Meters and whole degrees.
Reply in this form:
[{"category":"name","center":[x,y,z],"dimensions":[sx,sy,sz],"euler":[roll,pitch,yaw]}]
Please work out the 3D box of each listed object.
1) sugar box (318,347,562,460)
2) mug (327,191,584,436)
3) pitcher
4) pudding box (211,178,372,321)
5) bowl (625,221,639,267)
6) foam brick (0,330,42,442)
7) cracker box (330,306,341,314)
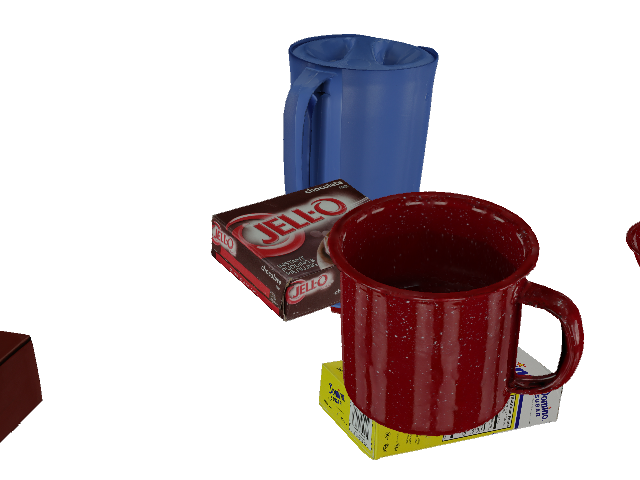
[{"category":"sugar box","center":[0.098,0.122,0.864],"dimensions":[0.176,0.048,0.093],"euler":[-9,26,-25]},{"category":"mug","center":[0.061,0.037,0.486],"dimensions":[0.117,0.081,0.093],"euler":[12,33,22]},{"category":"pitcher","center":[0.027,-0.060,0.982],"dimensions":[0.149,0.243,0.145],"euler":[-3,24,-12]},{"category":"pudding box","center":[-0.004,0.003,0.719],"dimensions":[0.113,0.039,0.090],"euler":[-16,39,-34]},{"category":"bowl","center":[0.410,0.026,1.150],"dimensions":[0.162,0.055,0.162],"euler":[-2,24,0]},{"category":"foam brick","center":[-0.225,0.098,0.685],"dimensions":[0.053,0.051,0.078],"euler":[7,29,22]},{"category":"cracker box","center":[0.064,-0.030,1.205],"dimensions":[0.072,0.164,0.213],"euler":[6,23,10]}]
